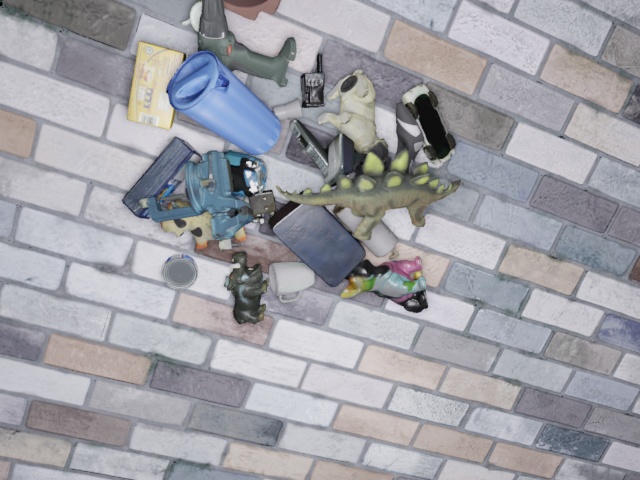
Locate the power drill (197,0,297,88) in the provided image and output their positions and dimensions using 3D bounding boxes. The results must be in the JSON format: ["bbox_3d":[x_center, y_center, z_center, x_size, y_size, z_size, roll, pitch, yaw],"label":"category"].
[{"bbox_3d":[-0.157,-0.406,1.146,0.207,0.086,0.231,-2,138,-23],"label":"power drill"}]

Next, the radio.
[{"bbox_3d":[-0.003,-0.004,1.303,0.131,0.073,0.229,-43,115,5],"label":"radio"}]

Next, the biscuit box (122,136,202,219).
[{"bbox_3d":[-0.364,-0.140,1.234,0.063,0.059,0.202,45,97,11],"label":"biscuit box"}]

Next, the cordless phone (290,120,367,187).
[{"bbox_3d":[0.008,-0.218,1.232,0.089,0.146,0.184,-42,93,-17],"label":"cordless phone"}]

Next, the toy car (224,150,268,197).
[{"bbox_3d":[-0.177,-0.158,1.243,0.162,0.103,0.109,6,113,35],"label":"toy car"}]

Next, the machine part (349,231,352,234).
[{"bbox_3d":[0.008,-0.007,1.363,0.139,0.039,0.084,13,113,-15],"label":"machine part"}]

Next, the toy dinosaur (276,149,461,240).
[{"bbox_3d":[0.124,-0.103,1.197,0.471,0.105,0.198,-12,141,-20],"label":"toy dinosaur"}]

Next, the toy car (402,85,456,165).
[{"bbox_3d":[0.267,-0.278,1.310,0.073,0.056,0.201,-32,111,-5],"label":"toy car"}]

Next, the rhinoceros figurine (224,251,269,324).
[{"bbox_3d":[-0.186,0.120,1.357,0.112,0.073,0.190,1,110,1],"label":"rhinoceros figurine"}]

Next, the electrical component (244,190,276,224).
[{"bbox_3d":[-0.146,-0.085,1.306,0.078,0.045,0.102,-4,108,-7],"label":"electrical component"}]

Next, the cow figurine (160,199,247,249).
[{"bbox_3d":[-0.280,-0.049,1.276,0.195,0.086,0.127,-8,115,-4],"label":"cow figurine"}]

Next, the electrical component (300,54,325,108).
[{"bbox_3d":[-0.016,-0.361,1.222,0.048,0.075,0.119,-5,105,-11],"label":"electrical component"}]

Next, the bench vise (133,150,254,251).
[{"bbox_3d":[-0.273,-0.076,1.176,0.241,0.129,0.223,-9,98,4],"label":"bench vise"}]

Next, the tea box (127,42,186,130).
[{"bbox_3d":[-0.358,-0.336,1.177,0.098,0.068,0.169,13,104,-14],"label":"tea box"}]

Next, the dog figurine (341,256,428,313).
[{"bbox_3d":[0.164,0.119,1.392,0.219,0.108,0.191,-7,138,9],"label":"dog figurine"}]

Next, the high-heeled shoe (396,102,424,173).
[{"bbox_3d":[0.181,-0.197,1.299,0.145,0.086,0.248,-31,121,-6],"label":"high-heeled shoe"}]

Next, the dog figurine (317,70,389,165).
[{"bbox_3d":[0.109,-0.282,1.273,0.190,0.121,0.172,34,86,-41],"label":"dog figurine"}]

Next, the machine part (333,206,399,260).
[{"bbox_3d":[0.116,-0.037,1.349,0.079,0.079,0.243,-43,108,6],"label":"machine part"}]

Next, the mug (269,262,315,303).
[{"bbox_3d":[-0.068,0.105,1.364,0.107,0.081,0.109,-9,106,-16],"label":"mug"}]

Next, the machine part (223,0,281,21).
[{"bbox_3d":[-0.154,-0.569,1.084,0.201,0.087,0.201,21,138,-15],"label":"machine part"}]
